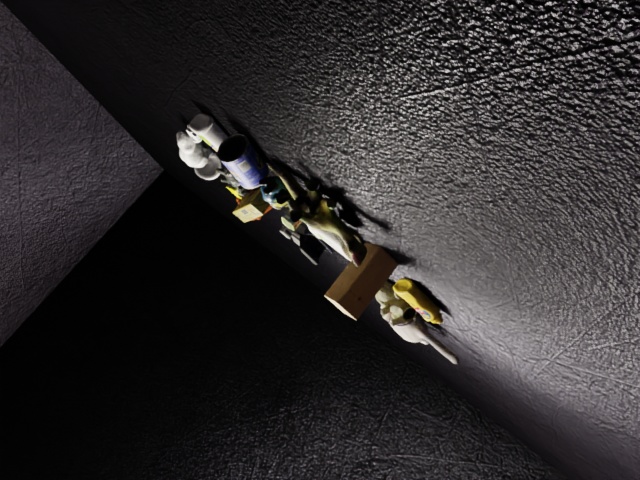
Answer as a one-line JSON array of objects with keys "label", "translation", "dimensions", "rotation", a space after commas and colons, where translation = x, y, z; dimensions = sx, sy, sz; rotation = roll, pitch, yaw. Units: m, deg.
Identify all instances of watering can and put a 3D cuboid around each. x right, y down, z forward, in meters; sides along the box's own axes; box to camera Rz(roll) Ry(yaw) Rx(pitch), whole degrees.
[{"label": "watering can", "translation": [0.352, 0.325, 1.904], "dimensions": [0.351, 0.105, 0.220], "rotation": [28, -16, 51]}]

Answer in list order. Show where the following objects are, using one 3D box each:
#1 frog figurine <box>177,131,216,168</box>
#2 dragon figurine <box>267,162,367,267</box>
[{"label": "frog figurine", "translation": [-0.489, -0.339, 1.933], "dimensions": [0.122, 0.138, 0.159], "rotation": [-37, -12, 16]}, {"label": "dragon figurine", "translation": [0.004, -0.073, 1.443], "dimensions": [0.239, 0.122, 0.418], "rotation": [41, 8, -45]}]
